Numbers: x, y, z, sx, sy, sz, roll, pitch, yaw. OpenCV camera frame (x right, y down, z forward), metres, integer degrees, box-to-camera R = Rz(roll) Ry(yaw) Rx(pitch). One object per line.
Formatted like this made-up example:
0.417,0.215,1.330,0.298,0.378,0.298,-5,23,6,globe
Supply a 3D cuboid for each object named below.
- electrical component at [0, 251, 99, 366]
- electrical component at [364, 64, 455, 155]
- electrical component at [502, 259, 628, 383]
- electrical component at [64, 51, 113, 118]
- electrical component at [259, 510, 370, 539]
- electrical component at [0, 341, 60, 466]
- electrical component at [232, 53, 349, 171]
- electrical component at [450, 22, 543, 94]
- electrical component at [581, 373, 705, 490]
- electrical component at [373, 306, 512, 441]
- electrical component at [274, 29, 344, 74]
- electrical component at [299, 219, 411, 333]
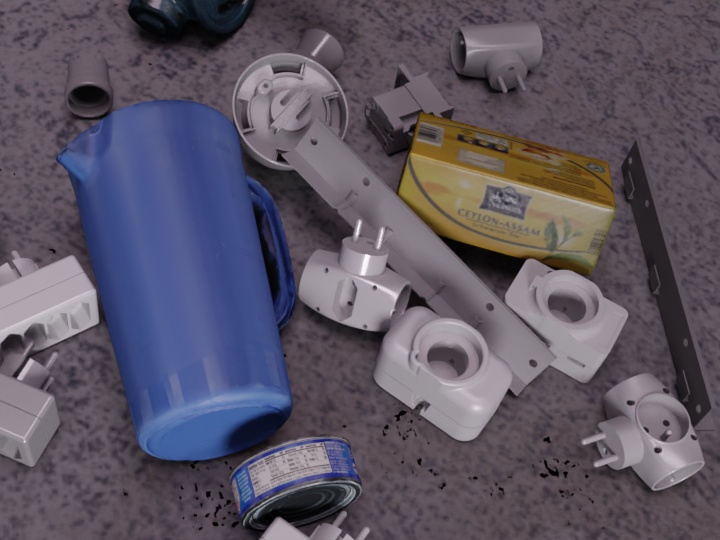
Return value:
-0.248,0.017,0.793,0.083,0.047,0.075,-27,65,-25,electrical component
0.042,-0.137,0.953,0.064,0.042,0.081,-22,62,-21,electrical component
0.157,0.038,0.846,0.089,0.055,0.050,30,56,10,electrical component
-0.233,-0.160,0.921,0.040,0.040,0.046,-3,51,-12,electrical component
-0.023,0.194,0.713,0.083,0.047,0.075,33,57,12,electrical component
-0.239,0.084,0.748,0.066,0.047,0.076,23,58,4,electrical component
-0.060,-0.130,0.901,0.099,0.064,0.099,1,86,-12,electrical component
0.133,-0.195,1.007,0.077,0.043,0.079,-8,58,-15,electrical component
0.204,0.125,0.803,0.079,0.044,0.077,-15,60,-19,electrical component
0.062,0.075,0.802,0.095,0.059,0.053,34,57,13,electrical component
-0.046,-0.183,0.966,0.045,0.045,0.055,28,56,9,electrical component
0.000,0.000,0.826,0.077,0.079,0.043,20,22,15,electrical component
